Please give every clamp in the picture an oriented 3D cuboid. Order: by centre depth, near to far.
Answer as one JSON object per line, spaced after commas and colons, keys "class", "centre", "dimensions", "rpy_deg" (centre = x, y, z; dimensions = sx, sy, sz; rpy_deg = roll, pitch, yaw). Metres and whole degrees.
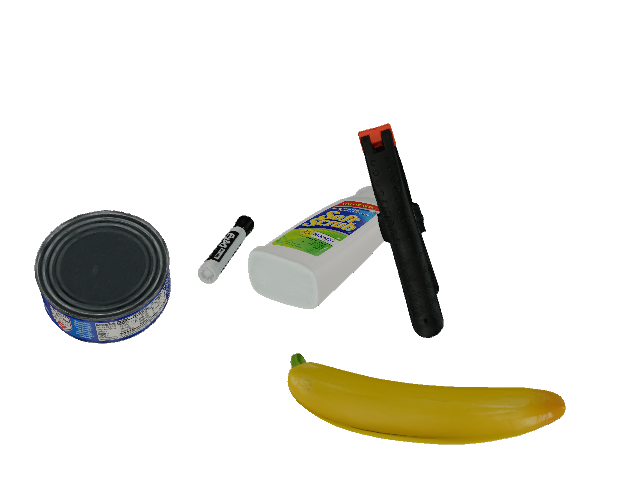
{"class": "clamp", "centre": [0.068, -0.006, 0.865], "dimensions": [0.039, 0.171, 0.120], "rpy_deg": [-20, 20, 3]}

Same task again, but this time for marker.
{"class": "marker", "centre": [-0.090, 0.006, 1.042], "dimensions": [0.020, 0.020, 0.121], "rpy_deg": [0, 25, 16]}

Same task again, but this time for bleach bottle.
{"class": "bleach bottle", "centre": [0.022, -0.008, 1.326], "dimensions": [0.103, 0.068, 0.250], "rpy_deg": [16, 36, 28]}

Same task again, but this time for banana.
{"class": "banana", "centre": [0.055, 0.103, 0.698], "dimensions": [0.198, 0.037, 0.069], "rpy_deg": [8, 33, 24]}

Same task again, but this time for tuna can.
{"class": "tuna can", "centre": [-0.141, 0.024, 0.699], "dimensions": [0.086, 0.086, 0.034], "rpy_deg": [0, -36, -4]}
